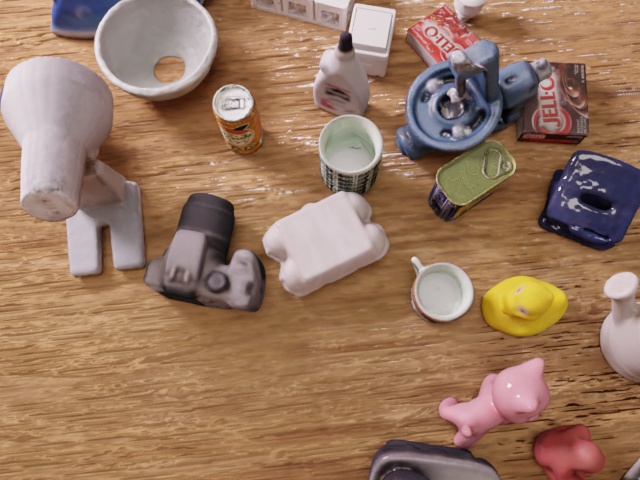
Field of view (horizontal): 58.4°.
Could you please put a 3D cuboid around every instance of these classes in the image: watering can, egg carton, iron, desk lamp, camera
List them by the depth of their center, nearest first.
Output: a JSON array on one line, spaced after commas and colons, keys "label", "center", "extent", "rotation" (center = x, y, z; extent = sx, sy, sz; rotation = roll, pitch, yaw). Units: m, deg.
[{"label": "watering can", "center": [0.402, 0.106, 0.648], "extent": [0.172, 0.194, 0.101], "rotation": [16, 75, 4]}, {"label": "desk lamp", "center": [-0.290, -0.079, 0.688], "extent": [0.118, 0.213, 0.203], "rotation": [-10, 75, -2]}, {"label": "camera", "center": [-0.137, 0.013, 0.721], "extent": [0.143, 0.101, 0.137], "rotation": [10, 75, 3]}, {"label": "egg carton", "center": [0.007, 0.003, 0.740], "extent": [0.150, 0.069, 0.107], "rotation": [-26, 76, -7]}, {"label": "iron", "center": [-0.282, -0.378, 0.805], "extent": [0.258, 0.141, 0.118], "rotation": [-24, 76, -6]}]

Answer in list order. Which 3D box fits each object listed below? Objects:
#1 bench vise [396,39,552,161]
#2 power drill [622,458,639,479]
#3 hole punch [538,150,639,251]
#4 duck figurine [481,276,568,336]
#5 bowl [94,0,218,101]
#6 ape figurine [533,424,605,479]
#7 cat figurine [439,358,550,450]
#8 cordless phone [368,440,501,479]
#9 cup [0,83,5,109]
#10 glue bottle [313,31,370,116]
[{"label": "bench vise", "center": [0.195, -0.200, 0.717], "extent": [0.207, 0.220, 0.121], "rotation": [-42, 78, -10]}, {"label": "power drill", "center": [0.409, 0.273, 0.596], "extent": [0.230, 0.208, 0.075], "rotation": [-43, 79, -10]}, {"label": "hole punch", "center": [0.355, -0.050, 0.743], "extent": [0.108, 0.091, 0.101], "rotation": [21, 76, 6]}, {"label": "duck figurine", "center": [0.262, 0.078, 0.712], "extent": [0.104, 0.086, 0.077], "rotation": [-5, 75, -1]}, {"label": "bowl", "center": [-0.223, -0.262, 0.809], "extent": [0.167, 0.075, 0.167], "rotation": [0, 75, 0]}, {"label": "ape figurine", "center": [0.295, 0.250, 0.662], "extent": [0.076, 0.092, 0.078], "rotation": [29, 77, 8]}, {"label": "cat figurine", "center": [0.210, 0.192, 0.665], "extent": [0.128, 0.118, 0.067], "rotation": [-30, 77, -8]}, {"label": "cordless phone", "center": [0.127, 0.270, 0.609], "extent": [0.147, 0.185, 0.094], "rotation": [3, 75, 1]}, {"label": "cup", "center": [-0.353, -0.166, 0.773], "extent": [0.117, 0.095, 0.092], "rotation": [33, 77, 8]}, {"label": "glue bottle", "center": [0.029, -0.217, 0.746], "extent": [0.078, 0.173, 0.037], "rotation": [17, 76, 5]}]
